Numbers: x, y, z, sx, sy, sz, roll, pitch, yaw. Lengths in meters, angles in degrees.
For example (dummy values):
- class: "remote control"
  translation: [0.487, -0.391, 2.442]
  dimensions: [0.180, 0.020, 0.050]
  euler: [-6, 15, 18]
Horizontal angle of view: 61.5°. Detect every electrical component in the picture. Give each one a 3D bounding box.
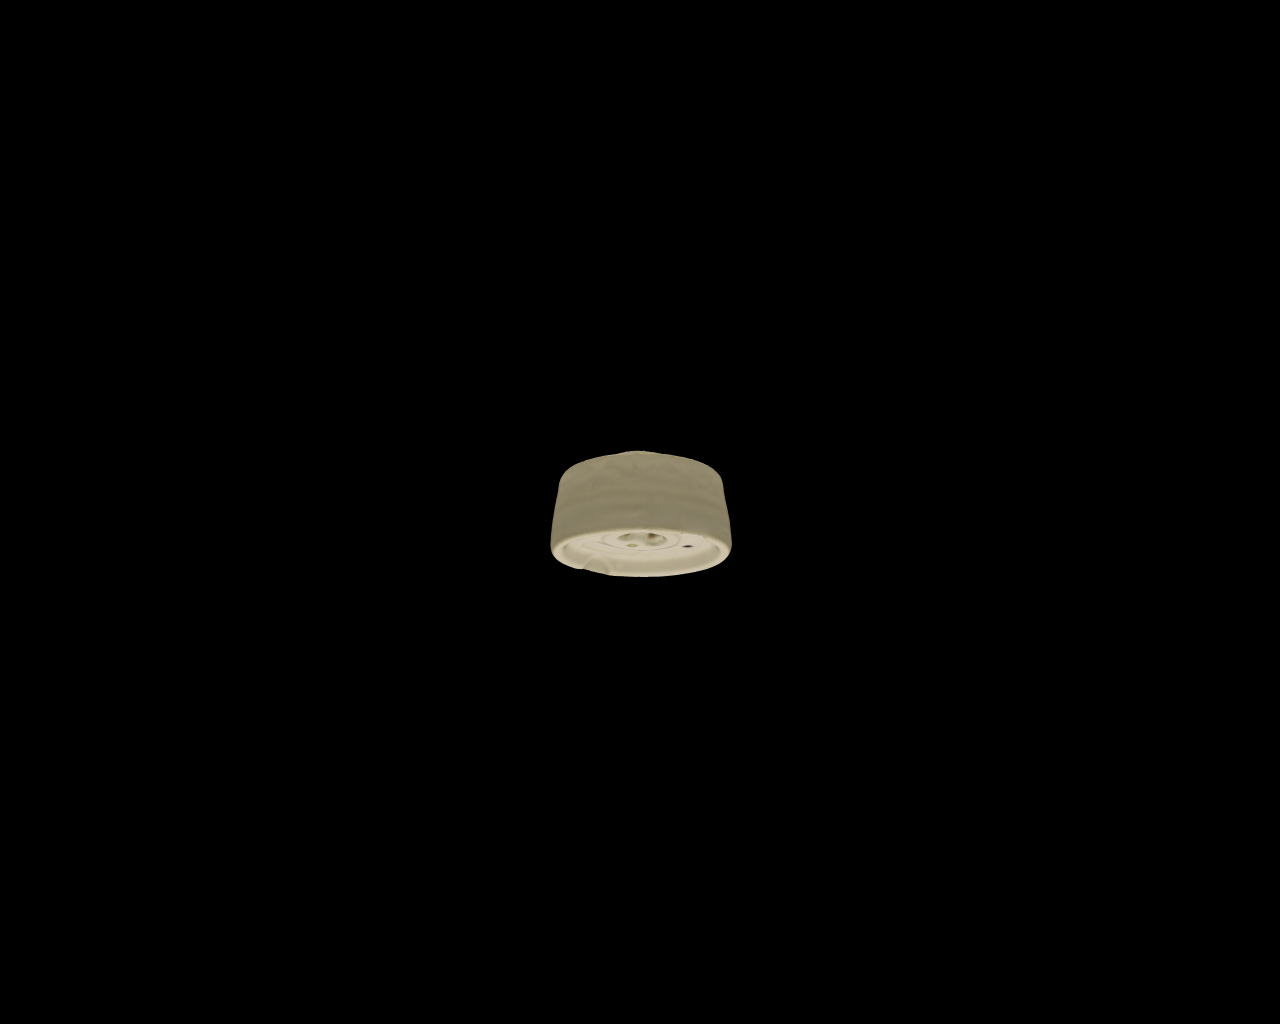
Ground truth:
- class: "electrical component"
  translation: [0.001, -0.003, 0.650]
  dimensions: [0.108, 0.060, 0.108]
  euler: [0, -18, 0]
